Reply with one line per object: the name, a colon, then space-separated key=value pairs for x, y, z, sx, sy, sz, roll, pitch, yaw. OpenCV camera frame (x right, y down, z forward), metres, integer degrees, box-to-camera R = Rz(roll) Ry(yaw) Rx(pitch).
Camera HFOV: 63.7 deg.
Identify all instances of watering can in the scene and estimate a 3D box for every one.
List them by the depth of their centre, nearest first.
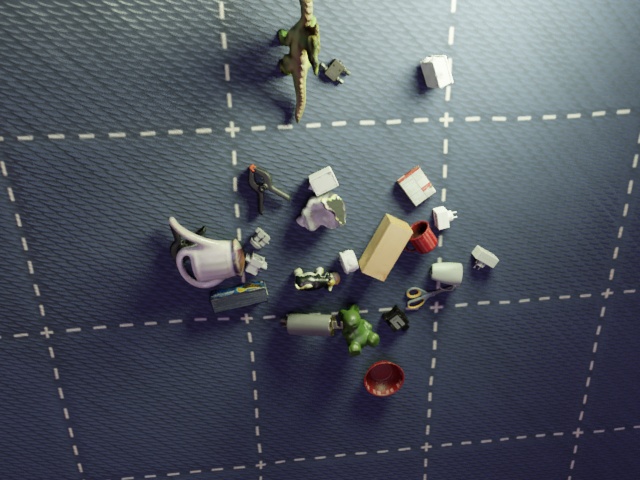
watering can: x=-0.367 y=0.043 z=1.701 sx=0.224 sy=0.106 sz=0.339 roll=-8 pitch=136 yaw=-6

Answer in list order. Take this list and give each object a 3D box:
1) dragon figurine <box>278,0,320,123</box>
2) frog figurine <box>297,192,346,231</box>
dragon figurine: x=-0.047 y=-0.523 z=1.471 sx=0.122 sy=0.246 sz=0.404 roll=-6 pitch=111 yaw=-9
frog figurine: x=0.005 y=-0.087 z=1.738 sx=0.136 sy=0.125 sz=0.157 roll=35 pitch=141 yaw=-28
